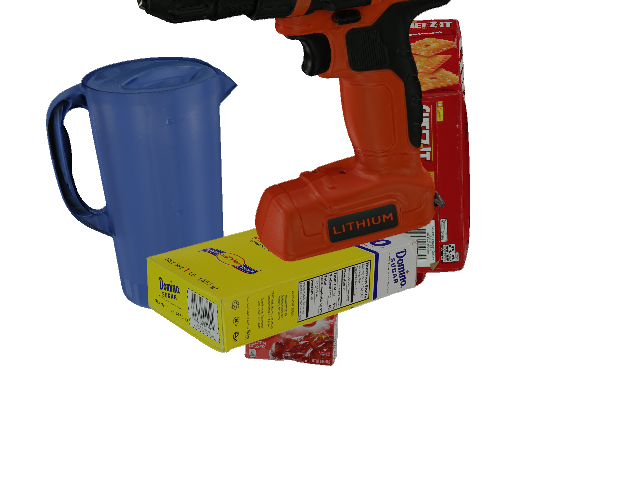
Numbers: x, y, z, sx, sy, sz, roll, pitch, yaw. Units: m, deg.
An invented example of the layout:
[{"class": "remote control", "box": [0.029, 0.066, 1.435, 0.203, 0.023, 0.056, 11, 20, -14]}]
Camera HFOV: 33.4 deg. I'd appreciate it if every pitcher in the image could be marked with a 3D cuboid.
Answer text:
[{"class": "pitcher", "box": [-0.170, -0.056, 1.076, 0.149, 0.243, 0.144, 10, 26, 27]}]

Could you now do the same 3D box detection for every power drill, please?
[{"class": "power drill", "box": [-0.002, -0.083, 0.569, 0.184, 0.188, 0.057, -13, 35, -17]}]

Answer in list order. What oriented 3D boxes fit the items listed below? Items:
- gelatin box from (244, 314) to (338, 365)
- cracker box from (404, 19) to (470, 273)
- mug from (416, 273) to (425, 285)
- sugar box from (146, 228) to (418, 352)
[{"class": "gelatin box", "box": [-0.028, 0.079, 1.031, 0.089, 0.073, 0.030, 4, 16, 10]}, {"class": "cracker box", "box": [0.098, -0.092, 0.961, 0.072, 0.164, 0.213, -1, 27, 8]}, {"class": "mug", "box": [0.097, 0.004, 1.227, 0.117, 0.081, 0.093, 3, 25, -5]}, {"class": "sugar box", "box": [-0.024, 0.022, 0.759, 0.175, 0.048, 0.093, -19, 30, -36]}]
